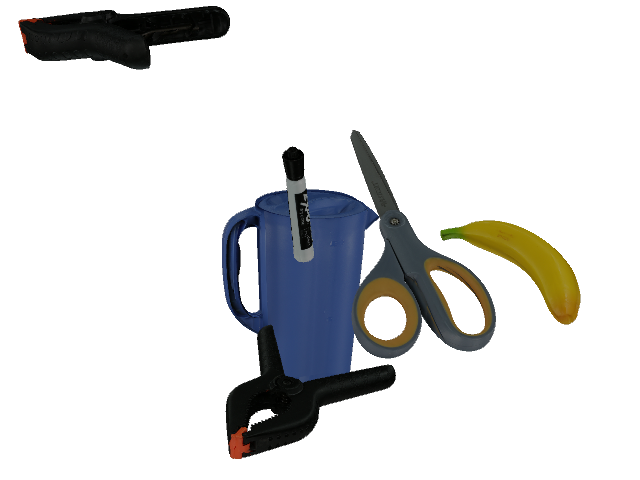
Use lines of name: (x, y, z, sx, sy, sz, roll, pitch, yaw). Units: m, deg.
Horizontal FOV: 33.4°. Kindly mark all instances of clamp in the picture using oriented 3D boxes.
clamp: (-0.159, -0.163, 0.836, 0.172, 0.039, 0.120, 13, 23, 35)
clamp: (-0.024, 0.159, 1.091, 0.165, 0.036, 0.209, 12, 28, 17)

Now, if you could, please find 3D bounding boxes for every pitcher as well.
pitcher: (-0.025, 0.066, 1.277, 0.149, 0.243, 0.144, 10, 18, 24)

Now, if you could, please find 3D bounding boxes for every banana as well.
banana: (0.204, 0.024, 1.067, 0.069, 0.037, 0.198, -34, 37, -14)

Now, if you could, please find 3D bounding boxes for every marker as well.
marker: (-0.020, -0.032, 0.954, 0.020, 0.121, 0.020, -3, 40, 2)

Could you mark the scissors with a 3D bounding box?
scissors: (0.036, 0.003, 0.697, 0.096, 0.016, 0.202, -25, 52, -18)
